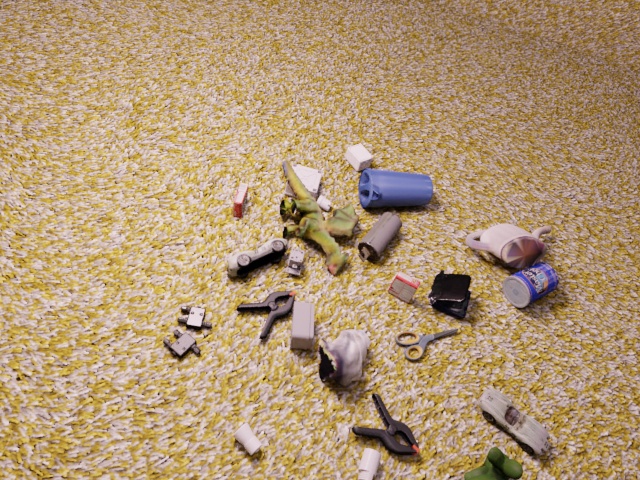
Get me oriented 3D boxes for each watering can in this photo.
[{"bbox_3d":[0.662,0.003,1.700,0.348,0.102,0.227,-6,21,-11],"label":"watering can"}]

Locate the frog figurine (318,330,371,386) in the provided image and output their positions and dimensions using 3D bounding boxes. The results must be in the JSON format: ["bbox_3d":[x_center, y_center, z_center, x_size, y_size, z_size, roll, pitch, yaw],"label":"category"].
[{"bbox_3d":[0.082,0.304,1.360,0.160,0.122,0.138,-11,88,-31],"label":"frog figurine"}]

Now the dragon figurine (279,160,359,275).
[{"bbox_3d":[0.005,-0.083,1.651,0.242,0.120,0.419,6,59,-21],"label":"dragon figurine"}]
